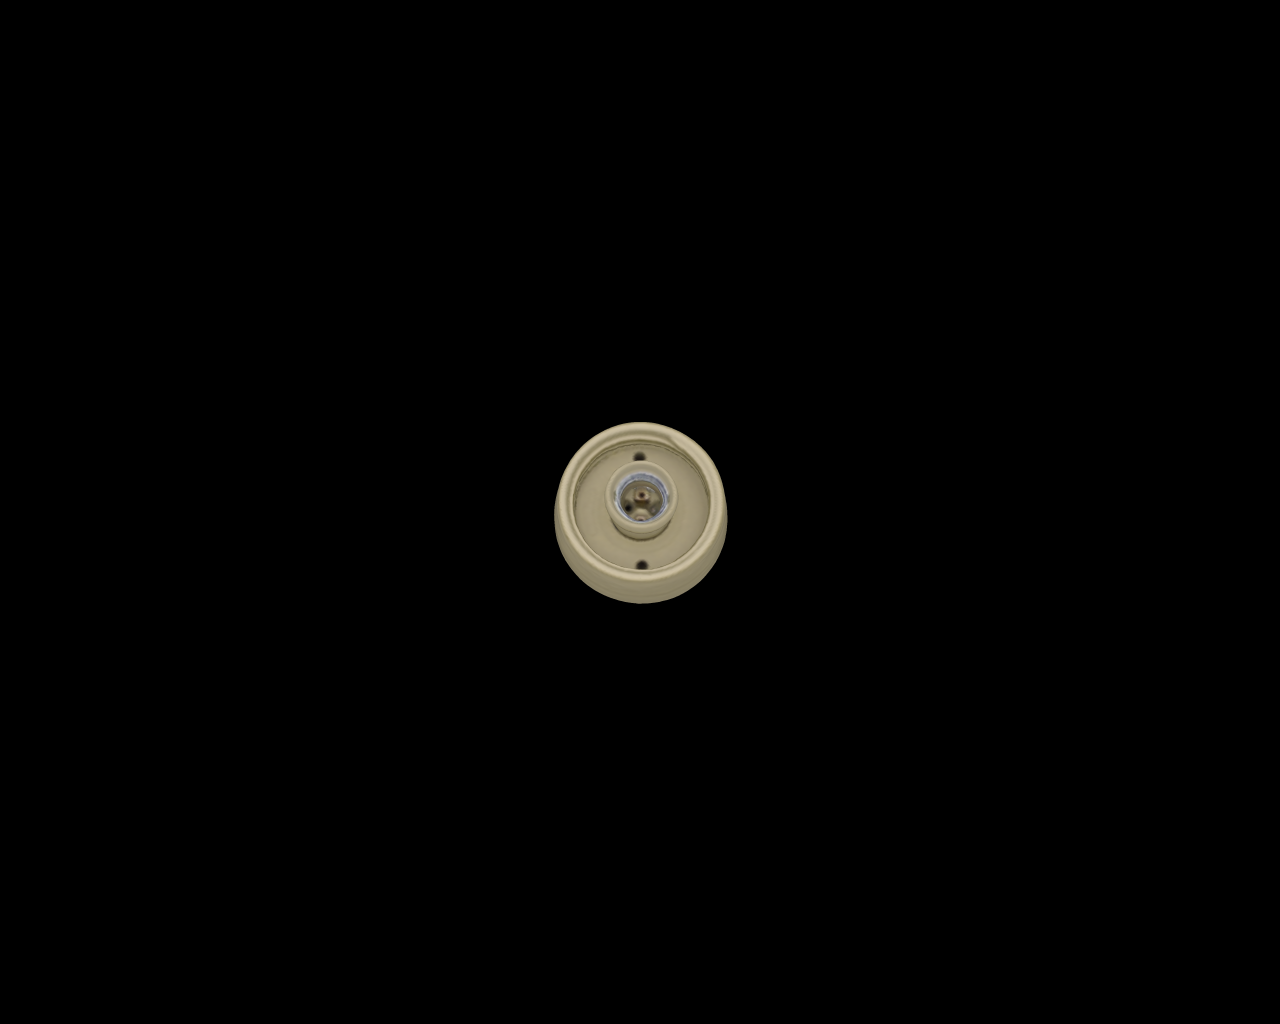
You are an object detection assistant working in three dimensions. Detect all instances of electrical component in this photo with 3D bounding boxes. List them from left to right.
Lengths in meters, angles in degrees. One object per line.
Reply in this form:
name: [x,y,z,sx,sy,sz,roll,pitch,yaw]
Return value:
electrical component: [0.001,-0.003,0.650,0.108,0.108,0.060,0,-15,0]
